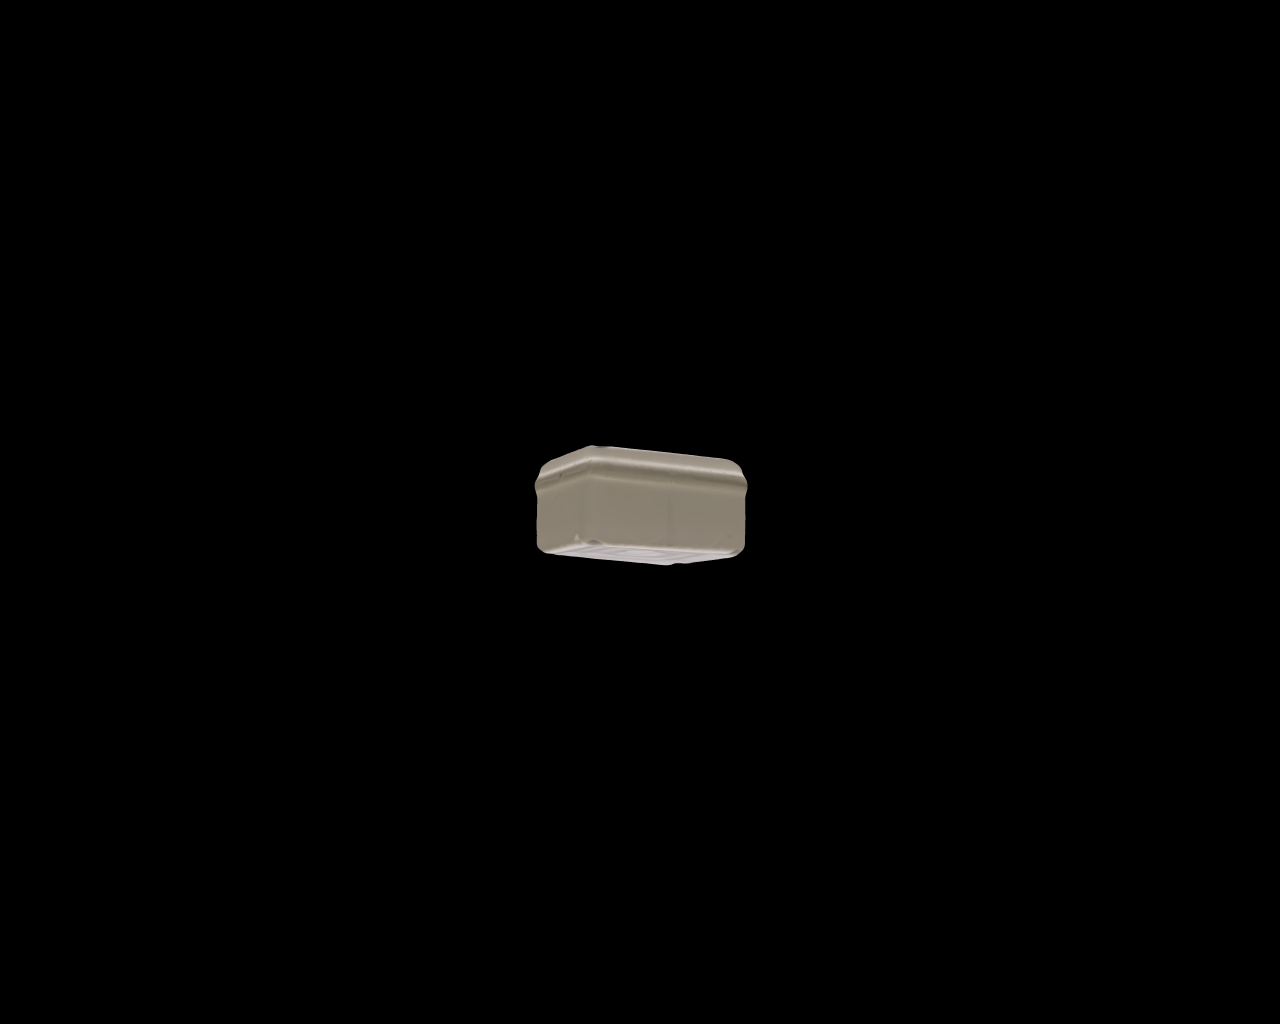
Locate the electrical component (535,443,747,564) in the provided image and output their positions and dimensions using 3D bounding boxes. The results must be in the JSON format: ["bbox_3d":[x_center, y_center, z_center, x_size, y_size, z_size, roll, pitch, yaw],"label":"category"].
[{"bbox_3d":[0.001,-0.003,0.650,0.113,0.057,0.078,5,-10,-32],"label":"electrical component"}]
